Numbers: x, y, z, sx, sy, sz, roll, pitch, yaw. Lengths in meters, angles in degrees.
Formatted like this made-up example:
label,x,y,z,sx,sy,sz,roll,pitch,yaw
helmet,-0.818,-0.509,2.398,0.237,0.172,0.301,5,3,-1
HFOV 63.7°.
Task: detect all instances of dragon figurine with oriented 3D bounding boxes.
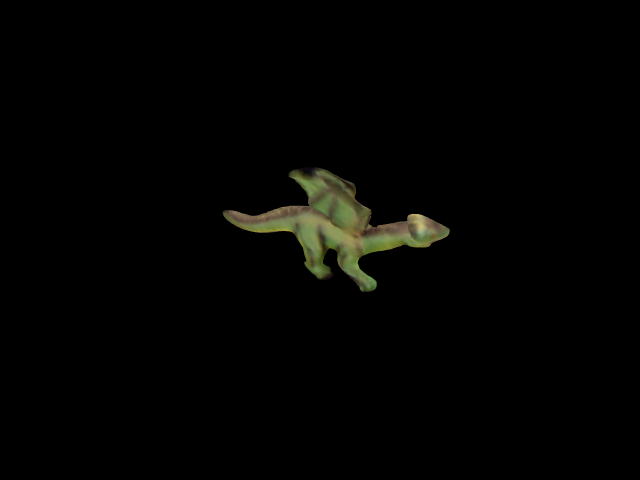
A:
label,x,y,z,sx,sy,sz,roll,pitch,yaw
dragon figurine,0.003,-0.043,0.850,0.411,0.125,0.237,16,-34,11
